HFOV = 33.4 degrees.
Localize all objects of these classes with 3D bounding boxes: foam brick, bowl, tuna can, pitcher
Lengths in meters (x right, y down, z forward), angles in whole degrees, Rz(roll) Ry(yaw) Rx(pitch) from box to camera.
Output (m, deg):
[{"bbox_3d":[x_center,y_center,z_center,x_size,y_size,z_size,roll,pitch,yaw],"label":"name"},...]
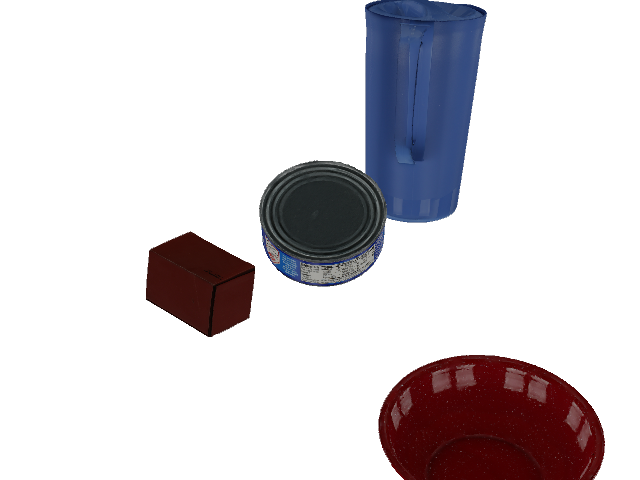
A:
[{"bbox_3d":[-0.102,0.036,0.899,0.078,0.051,0.052,27,33,31],"label":"foam brick"},{"bbox_3d":[0.123,0.156,0.784,0.162,0.055,0.162,-1,35,0],"label":"bowl"},{"bbox_3d":[0.002,-0.011,0.727,0.086,0.086,0.034,0,-36,1],"label":"tuna can"},{"bbox_3d":[0.108,-0.145,1.203,0.149,0.243,0.145,-12,26,-30],"label":"pitcher"}]
